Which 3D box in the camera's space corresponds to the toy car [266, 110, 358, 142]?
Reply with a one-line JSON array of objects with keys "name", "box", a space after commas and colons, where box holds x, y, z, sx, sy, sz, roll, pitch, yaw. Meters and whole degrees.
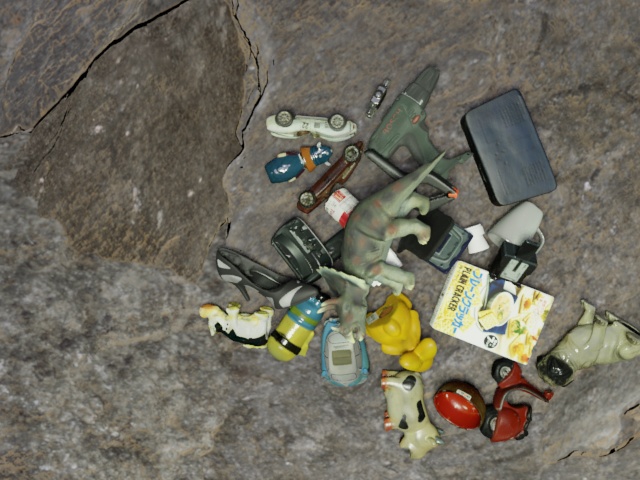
[{"name": "toy car", "box": [-0.018, -0.248, 1.187, 0.202, 0.073, 0.056, 6, 89, 6]}]

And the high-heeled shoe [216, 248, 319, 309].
[{"name": "high-heeled shoe", "box": [-0.121, 0.071, 1.172, 0.249, 0.086, 0.145, -9, 114, 35]}]

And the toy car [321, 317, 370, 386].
[{"name": "toy car", "box": [0.054, 0.253, 1.185, 0.109, 0.103, 0.161, -4, 94, 4]}]

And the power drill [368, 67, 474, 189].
[{"name": "power drill", "box": [0.233, -0.230, 1.162, 0.207, 0.086, 0.232, 44, 97, -1]}]

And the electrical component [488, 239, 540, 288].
[{"name": "electrical component", "box": [0.402, 0.037, 1.097, 0.075, 0.048, 0.119, 16, 128, 2]}]

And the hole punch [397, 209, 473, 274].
[{"name": "hole punch", "box": [0.252, -0.001, 1.163, 0.092, 0.116, 0.142, 28, 99, -32]}]

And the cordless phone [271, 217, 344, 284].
[{"name": "cordless phone", "box": [-0.003, -0.004, 1.202, 0.184, 0.088, 0.146, -37, 82, -8]}]

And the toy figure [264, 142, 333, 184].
[{"name": "toy figure", "box": [-0.047, -0.175, 1.200, 0.154, 0.064, 0.058, -21, 49, 1]}]

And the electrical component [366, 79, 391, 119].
[{"name": "electrical component", "box": [0.128, -0.312, 1.176, 0.021, 0.063, 0.094, 30, 93, 4]}]

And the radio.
[{"name": "radio", "box": [0.400, -0.190, 1.152, 0.131, 0.073, 0.229, -22, 88, 7]}]

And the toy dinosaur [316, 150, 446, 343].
[{"name": "toy dinosaur", "box": [0.110, -0.003, 1.081, 0.192, 0.131, 0.404, 13, 96, -8]}]

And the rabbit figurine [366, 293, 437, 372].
[{"name": "rabbit figurine", "box": [0.193, 0.216, 1.160, 0.122, 0.162, 0.173, -38, 106, -7]}]

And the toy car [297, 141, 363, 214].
[{"name": "toy car", "box": [0.028, -0.135, 1.180, 0.202, 0.089, 0.053, -44, 86, 4]}]

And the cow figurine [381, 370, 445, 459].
[{"name": "cow figurine", "box": [0.204, 0.385, 1.187, 0.127, 0.085, 0.194, -6, 91, 12]}]

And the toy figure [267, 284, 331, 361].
[{"name": "toy figure", "box": [-0.051, 0.185, 1.197, 0.082, 0.089, 0.180, 41, 101, 40]}]

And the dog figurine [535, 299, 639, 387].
[{"name": "dog figurine", "box": [0.580, 0.248, 1.148, 0.172, 0.121, 0.190, 29, 109, 7]}]

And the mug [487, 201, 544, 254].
[{"name": "mug", "box": [0.435, -0.023, 1.151, 0.109, 0.081, 0.107, 37, 88, 6]}]

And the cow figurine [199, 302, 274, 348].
[{"name": "cow figurine", "box": [-0.194, 0.194, 1.225, 0.167, 0.068, 0.098, 6, 98, 6]}]

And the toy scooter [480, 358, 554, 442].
[{"name": "toy scooter", "box": [0.430, 0.358, 1.168, 0.135, 0.075, 0.183, 14, 89, 5]}]
